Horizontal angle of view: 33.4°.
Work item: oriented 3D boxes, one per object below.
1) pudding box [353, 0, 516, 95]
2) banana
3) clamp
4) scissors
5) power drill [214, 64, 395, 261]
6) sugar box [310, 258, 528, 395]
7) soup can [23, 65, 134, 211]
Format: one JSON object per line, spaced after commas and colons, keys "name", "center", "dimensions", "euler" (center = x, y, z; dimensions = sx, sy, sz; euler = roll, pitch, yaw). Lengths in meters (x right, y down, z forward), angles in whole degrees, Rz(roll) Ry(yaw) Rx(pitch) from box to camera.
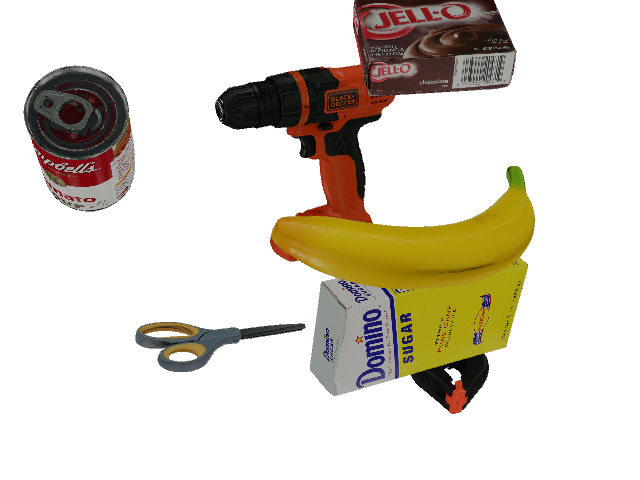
{"name": "pudding box", "center": [0.085, -0.154, 0.825], "dimensions": [0.113, 0.039, 0.090], "euler": [-3, 44, -5]}
{"name": "banana", "center": [0.066, 0.000, 0.649], "dimensions": [0.197, 0.037, 0.070], "euler": [-12, 46, -34]}
{"name": "clamp", "center": [0.132, 0.105, 1.065], "dimensions": [0.120, 0.039, 0.171], "euler": [-8, 36, -9]}
{"name": "scissors", "center": [-0.103, 0.116, 1.185], "dimensions": [0.201, 0.016, 0.096], "euler": [3, 26, -17]}
{"name": "power drill", "center": [-0.012, -0.076, 1.043], "dimensions": [0.184, 0.188, 0.057], "euler": [-12, 30, -22]}
{"name": "sugar box", "center": [0.081, 0.063, 0.872], "dimensions": [0.175, 0.093, 0.048], "euler": [-14, 39, -28]}
{"name": "soup can", "center": [-0.166, -0.069, 0.746], "dimensions": [0.068, 0.068, 0.102], "euler": [0, -19, -7]}
